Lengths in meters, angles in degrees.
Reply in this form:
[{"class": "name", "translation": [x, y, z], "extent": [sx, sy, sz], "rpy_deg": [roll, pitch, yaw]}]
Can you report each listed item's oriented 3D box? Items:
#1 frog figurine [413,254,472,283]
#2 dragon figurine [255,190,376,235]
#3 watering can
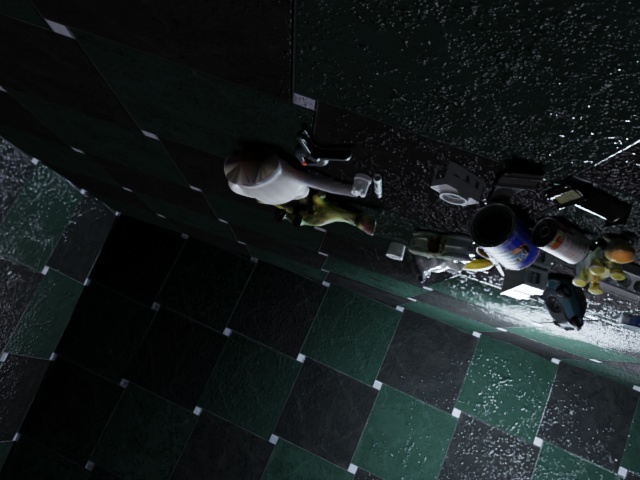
[{"class": "frog figurine", "translation": [0.361, 0.049, 1.523], "extent": [0.158, 0.124, 0.136], "rpy_deg": [-28, 157, 24]}, {"class": "dragon figurine", "translation": [0.005, -0.076, 1.505], "extent": [0.241, 0.122, 0.413], "rpy_deg": [18, 180, -38]}, {"class": "watering can", "translation": [-0.090, -0.152, 1.284], "extent": [0.347, 0.105, 0.221], "rpy_deg": [0, 163, 24]}]
